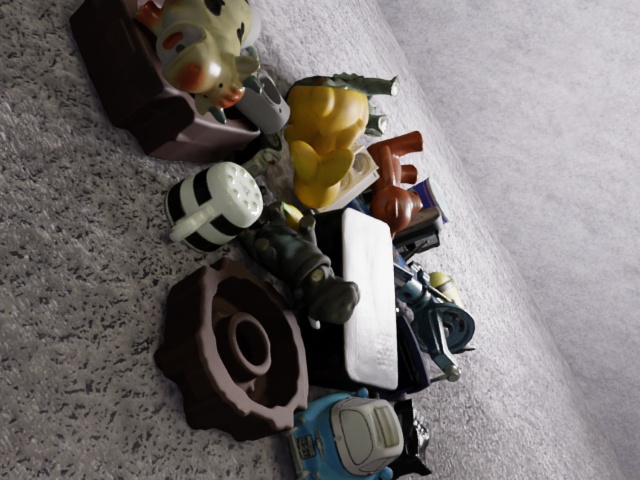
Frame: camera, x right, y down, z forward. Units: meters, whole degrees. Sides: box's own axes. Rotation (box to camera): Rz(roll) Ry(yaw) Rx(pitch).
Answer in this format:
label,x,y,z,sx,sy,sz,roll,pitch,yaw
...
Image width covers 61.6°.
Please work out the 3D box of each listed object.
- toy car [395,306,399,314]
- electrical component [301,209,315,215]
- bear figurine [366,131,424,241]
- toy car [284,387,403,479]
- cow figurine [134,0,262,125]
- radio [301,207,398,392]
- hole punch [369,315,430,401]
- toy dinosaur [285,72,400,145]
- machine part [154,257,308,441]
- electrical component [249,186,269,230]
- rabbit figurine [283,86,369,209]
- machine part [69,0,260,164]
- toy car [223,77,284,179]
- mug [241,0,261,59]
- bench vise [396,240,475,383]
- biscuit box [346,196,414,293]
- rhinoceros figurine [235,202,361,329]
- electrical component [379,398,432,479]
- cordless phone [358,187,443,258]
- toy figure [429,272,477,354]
label,x,y,z,sx,sy,sz,roll,pitch,yaw
toy car,0.074,0.085,0.862,0.202,0.053,0.089,10,59,-62
electrical component,-0.002,-0.004,0.806,0.102,0.045,0.078,53,27,-21
bear figurine,0.140,-0.092,0.957,0.120,0.132,0.196,89,-11,-45
toy car,0.035,0.213,0.588,0.161,0.103,0.109,26,42,-56
cow figurine,-0.114,-0.202,0.545,0.127,0.085,0.195,42,30,-25
radio,0.038,0.078,0.700,0.131,0.073,0.229,22,60,-50
hole punch,0.119,0.179,0.811,0.115,0.092,0.142,22,42,-60
toy dinosaur,0.013,-0.254,1.003,0.405,0.192,0.131,-15,114,-52
machine part,-0.080,0.107,0.527,0.179,0.056,0.179,46,28,-33
electrical component,-0.088,-0.043,0.705,0.063,0.021,0.094,62,24,-2
rabbit figurine,0.007,-0.123,0.743,0.162,0.122,0.173,-105,-157,-72
machine part,-0.170,-0.193,0.623,0.201,0.087,0.201,-11,75,-64
toy car,-0.093,-0.161,0.753,0.056,0.073,0.202,41,32,-45
mug,-0.143,-0.311,0.820,0.109,0.081,0.107,62,34,-20
bench vise,0.200,0.146,0.964,0.223,0.129,0.241,51,19,-27
biscuit box,0.069,0.000,0.856,0.062,0.059,0.203,27,23,-40
rhinoceros figurine,-0.029,0.030,0.612,0.191,0.073,0.111,35,-31,50
electrical component,0.107,0.256,0.717,0.047,0.075,0.119,49,31,-28
cordless phone,0.151,-0.060,1.051,0.088,0.147,0.184,54,18,-55
toy figure,0.272,0.153,1.147,0.089,0.082,0.180,25,45,-57
